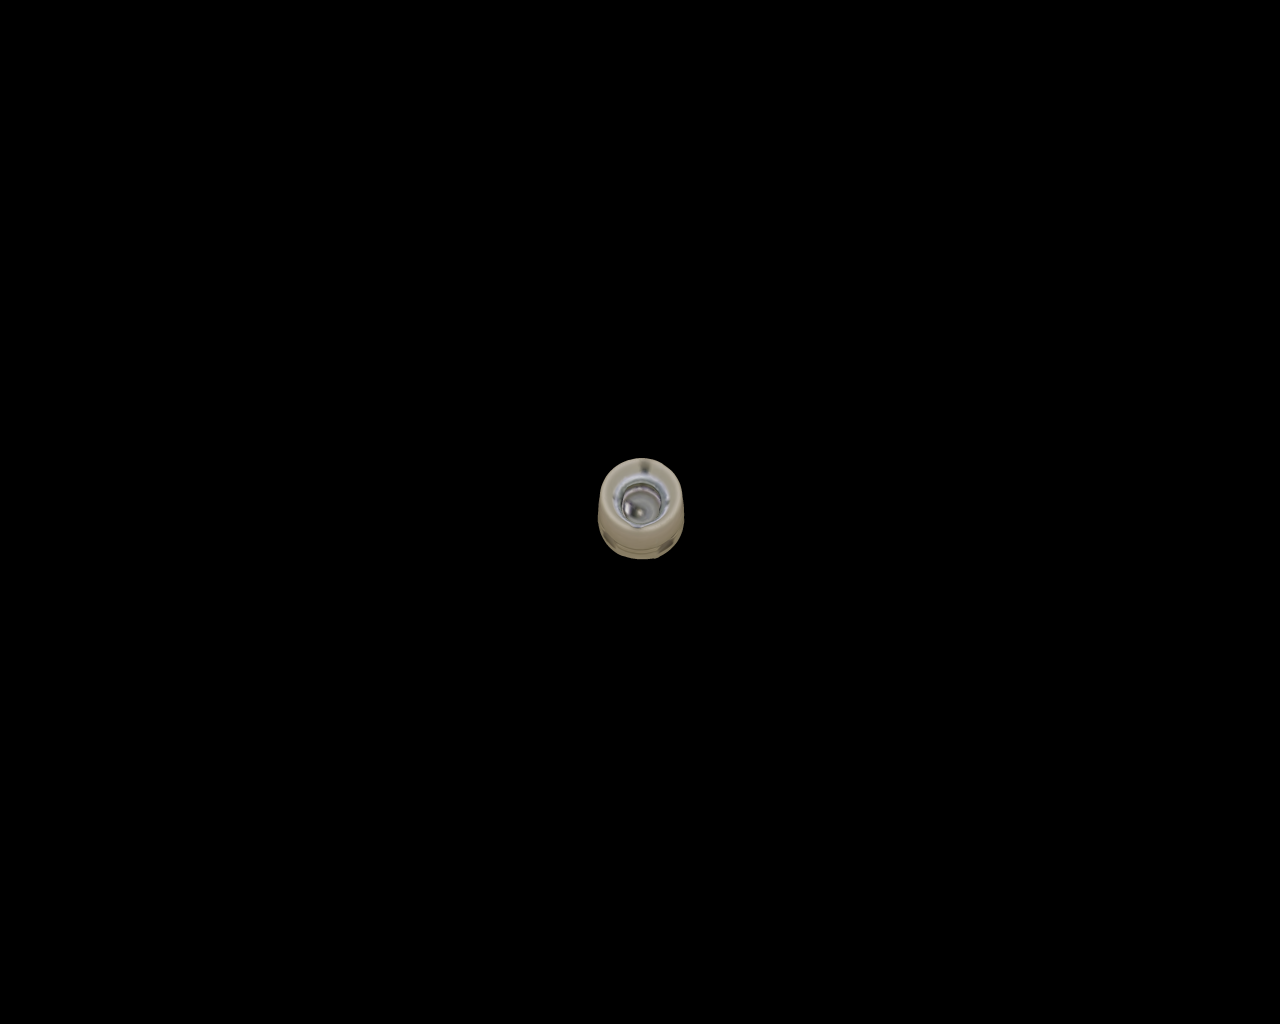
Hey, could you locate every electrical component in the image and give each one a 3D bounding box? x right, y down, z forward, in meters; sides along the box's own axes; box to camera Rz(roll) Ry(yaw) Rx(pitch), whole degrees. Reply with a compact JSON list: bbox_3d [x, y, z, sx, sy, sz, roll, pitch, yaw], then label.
[{"bbox_3d":[0.001,-0.003,0.650,0.055,0.055,0.047,0,-21,0],"label":"electrical component"}]
